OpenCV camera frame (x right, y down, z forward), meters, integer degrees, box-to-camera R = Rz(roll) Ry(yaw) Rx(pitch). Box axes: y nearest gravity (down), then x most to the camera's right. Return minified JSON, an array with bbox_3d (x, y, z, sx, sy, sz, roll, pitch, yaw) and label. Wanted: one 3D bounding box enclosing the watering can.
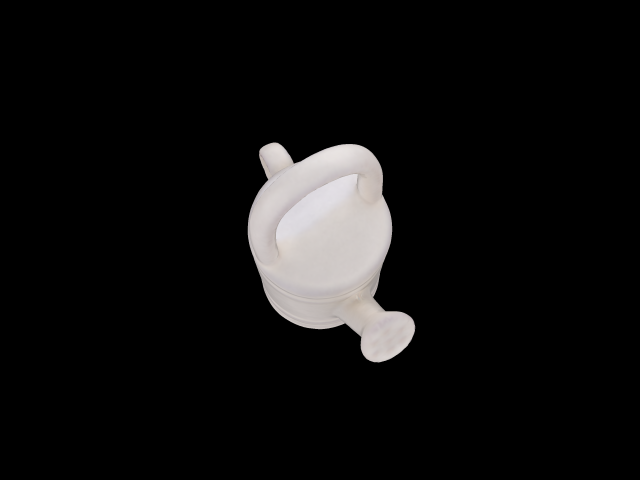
[{"bbox_3d":[0.006,0.000,0.400,0.172,0.194,0.101,37,75,12],"label":"watering can"}]
